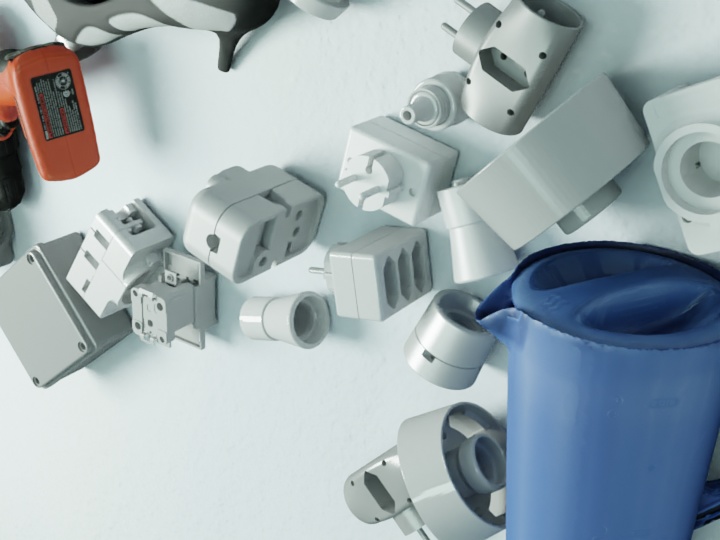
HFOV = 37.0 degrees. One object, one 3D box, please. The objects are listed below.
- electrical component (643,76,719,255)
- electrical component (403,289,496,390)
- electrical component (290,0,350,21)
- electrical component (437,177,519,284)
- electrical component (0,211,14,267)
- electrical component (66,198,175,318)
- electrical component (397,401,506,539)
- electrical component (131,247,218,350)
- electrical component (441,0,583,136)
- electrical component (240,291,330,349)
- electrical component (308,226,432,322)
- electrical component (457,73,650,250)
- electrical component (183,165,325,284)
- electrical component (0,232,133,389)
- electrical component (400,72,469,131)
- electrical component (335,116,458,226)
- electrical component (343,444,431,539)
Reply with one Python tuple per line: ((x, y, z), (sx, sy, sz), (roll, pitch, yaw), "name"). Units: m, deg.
((0.197, -0.059, 0.588), (0.050, 0.056, 0.089), (-15, 99, 40), "electrical component")
((0.064, 0.046, 0.734), (0.055, 0.055, 0.047), (37, 123, 19), "electrical component")
((-0.020, -0.198, 0.702), (0.066, 0.048, 0.055), (43, 121, 15), "electrical component")
((0.075, -0.028, 0.704), (0.044, 0.044, 0.065), (-13, 96, 39), "electrical component")
((-0.392, -0.081, 0.989), (0.060, 0.105, 0.186), (7, 112, 35), "electrical component")
((-0.201, -0.007, 0.912), (0.055, 0.050, 0.089), (46, 129, 13), "electrical component")
((0.067, 0.142, 0.745), (0.064, 0.099, 0.099), (-31, 89, 34), "electrical component")
((-0.153, 0.028, 0.882), (0.042, 0.064, 0.081), (17, 118, 30), "electrical component")
((0.083, -0.135, 0.651), (0.079, 0.043, 0.077), (40, 127, 17), "electrical component")
((-0.061, 0.038, 0.833), (0.065, 0.044, 0.044), (0, 108, 42), "electrical component")
((0.000, 0.000, 0.754), (0.077, 0.066, 0.047), (6, 112, 35), "electrical component")
((0.116, -0.056, 0.620), (0.060, 0.108, 0.108), (51, 130, 1), "electrical component")
((-0.079, -0.037, 0.779), (0.059, 0.095, 0.053), (33, 125, 22), "electrical component")
((-0.276, 0.038, 0.983), (0.109, 0.056, 0.108), (-32, 88, 41), "electrical component")
((0.046, -0.104, 0.679), (0.035, 0.061, 0.035), (15, 118, 32), "electrical component")
((0.014, -0.062, 0.710), (0.066, 0.077, 0.047), (29, 123, 25), "electrical component")
((0.037, 0.173, 0.812), (0.077, 0.043, 0.079), (-41, 82, 40), "electrical component")
